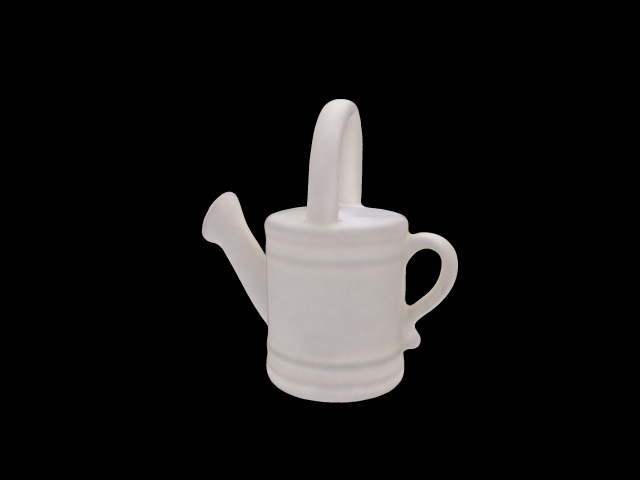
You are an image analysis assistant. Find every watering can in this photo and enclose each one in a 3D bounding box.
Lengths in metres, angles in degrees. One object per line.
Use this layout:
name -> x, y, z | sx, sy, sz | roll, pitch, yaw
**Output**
watering can -> 0.003, 0.002, 0.398 | 0.173, 0.194, 0.101 | -1, 12, -5
